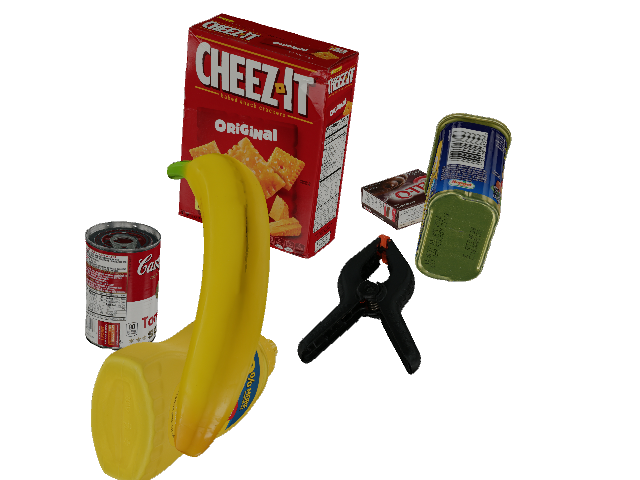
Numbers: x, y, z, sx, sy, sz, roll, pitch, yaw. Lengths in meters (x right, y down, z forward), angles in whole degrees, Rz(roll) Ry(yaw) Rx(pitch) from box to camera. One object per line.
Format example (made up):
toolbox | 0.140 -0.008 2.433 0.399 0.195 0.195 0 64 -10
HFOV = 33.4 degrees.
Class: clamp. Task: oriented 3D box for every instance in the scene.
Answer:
clamp | 0.060 0.066 1.074 0.120 0.171 0.039 15 -37 15

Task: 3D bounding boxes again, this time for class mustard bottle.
mustard bottle | -0.091 0.109 0.816 0.058 0.096 0.191 11 16 28

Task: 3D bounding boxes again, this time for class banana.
banana | -0.055 0.019 0.590 0.037 0.198 0.070 19 -44 -29

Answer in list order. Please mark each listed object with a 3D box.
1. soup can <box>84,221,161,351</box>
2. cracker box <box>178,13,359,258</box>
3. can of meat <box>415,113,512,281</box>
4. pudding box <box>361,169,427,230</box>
soup can | -0.183 0.042 0.980 0.068 0.102 0.068 5 21 -2
cracker box | -0.059 -0.105 1.094 0.164 0.214 0.072 20 32 21
can of meat | 0.107 -0.030 0.807 0.057 0.084 0.102 11 -40 4
pudding box | 0.130 -0.062 1.580 0.113 0.039 0.090 -21 35 -28
